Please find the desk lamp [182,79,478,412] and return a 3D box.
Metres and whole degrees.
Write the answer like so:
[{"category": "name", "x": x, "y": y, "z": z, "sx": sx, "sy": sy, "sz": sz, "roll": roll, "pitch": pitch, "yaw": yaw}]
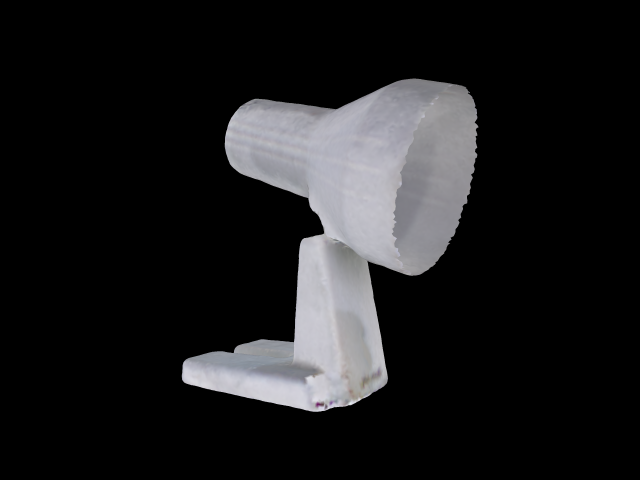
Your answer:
[{"category": "desk lamp", "x": 0.004, "y": 0.001, "z": 0.400, "sx": 0.202, "sy": 0.213, "sz": 0.118, "roll": 0, "pitch": 0, "yaw": 32}]
